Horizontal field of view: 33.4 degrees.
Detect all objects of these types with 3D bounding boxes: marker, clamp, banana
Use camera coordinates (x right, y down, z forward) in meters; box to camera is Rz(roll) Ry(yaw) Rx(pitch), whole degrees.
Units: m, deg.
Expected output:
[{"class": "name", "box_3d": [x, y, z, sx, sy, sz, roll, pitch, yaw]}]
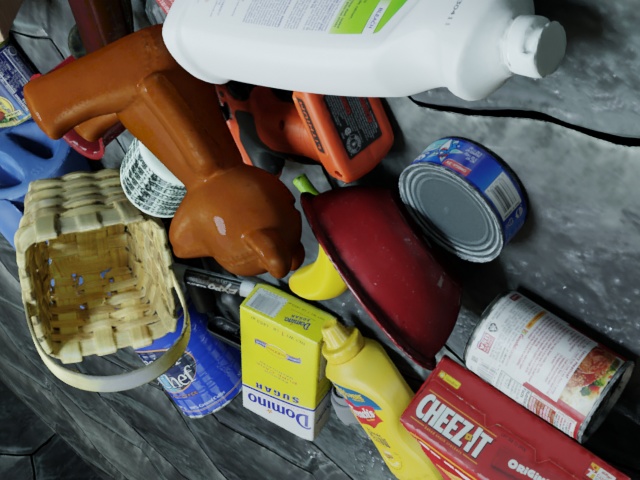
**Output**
[{"class": "marker", "box_3d": [-0.097, 0.046, 1.109, 0.121, 0.020, 0.020, 12, 145, 16]}, {"class": "clamp", "box_3d": [-0.053, 0.117, 1.173, 0.171, 0.039, 0.120, 33, 158, 10]}, {"class": "banana", "box_3d": [0.006, 0.012, 0.926, 0.070, 0.037, 0.198, 48, 158, 20]}, {"class": "clamp", "box_3d": [-0.167, -0.017, 1.143, 0.164, 0.036, 0.210, 40, 153, 11]}]

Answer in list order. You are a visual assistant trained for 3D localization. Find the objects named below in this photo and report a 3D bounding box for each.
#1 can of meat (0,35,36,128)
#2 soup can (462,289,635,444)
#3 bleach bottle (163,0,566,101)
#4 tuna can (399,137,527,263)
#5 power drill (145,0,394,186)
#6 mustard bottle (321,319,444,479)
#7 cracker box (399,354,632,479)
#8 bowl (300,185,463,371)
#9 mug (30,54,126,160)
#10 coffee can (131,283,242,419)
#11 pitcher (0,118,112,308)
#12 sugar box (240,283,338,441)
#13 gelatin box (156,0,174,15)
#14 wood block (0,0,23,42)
[{"class": "can of meat", "box_3d": [-0.346, -0.172, 1.160, 0.102, 0.057, 0.084, 4, 135, 55]}, {"class": "soup can", "box_3d": [0.162, 0.089, 0.763, 0.102, 0.068, 0.068, 33, 153, 25]}, {"class": "bleach bottle", "box_3d": [0.023, -0.122, 0.615, 0.251, 0.102, 0.068, 21, 169, 41]}, {"class": "tuna can", "box_3d": [0.097, -0.028, 0.724, 0.086, 0.033, 0.086, 35, 154, 20]}, {"class": "power drill", "box_3d": [-0.042, -0.113, 0.784, 0.188, 0.057, 0.184, 11, 135, 53]}, {"class": "mustard bottle", "box_3d": [0.057, 0.152, 1.032, 0.191, 0.058, 0.096, 57, 161, -22]}, {"class": "cracker box", "box_3d": [0.162, 0.191, 0.854, 0.164, 0.072, 0.213, 33, 170, 26]}, {"class": "bowl", "box_3d": [0.056, 0.015, 0.778, 0.162, 0.055, 0.162, 51, -169, -14]}, {"class": "mug", "box_3d": [-0.196, -0.138, 0.950, 0.093, 0.081, 0.117, 42, 155, 7]}, {"class": "coffee can", "box_3d": [-0.160, 0.128, 1.277, 0.103, 0.102, 0.140, 5, 134, 55]}, {"class": "pitcher", "box_3d": [-0.304, -0.026, 1.255, 0.145, 0.149, 0.243, 11, 144, 28]}, {"class": "sugar box", "box_3d": [-0.034, 0.129, 1.101, 0.093, 0.048, 0.176, 25, 138, 20]}, {"class": "gelatin box", "box_3d": [-0.100, -0.207, 0.723, 0.073, 0.030, 0.089, -23, 113, 35]}, {"class": "wood block", "box_3d": [-0.332, -0.274, 0.904, 0.090, 0.090, 0.206, 0, 140, 12]}]
